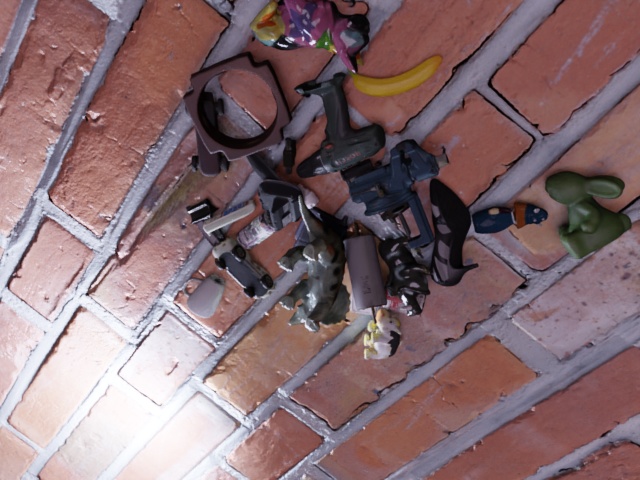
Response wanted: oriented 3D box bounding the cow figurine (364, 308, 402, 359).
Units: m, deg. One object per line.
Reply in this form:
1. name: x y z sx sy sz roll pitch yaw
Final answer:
1. cow figurine: 0.170 0.239 1.360 0.098 0.068 0.167 7 136 -6

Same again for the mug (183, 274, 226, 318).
1. mug: -0.313 0.139 1.464 0.109 0.081 0.107 38 109 2

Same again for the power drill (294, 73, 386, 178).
1. power drill: 0.015 -0.245 1.169 0.232 0.086 0.207 -9 109 29

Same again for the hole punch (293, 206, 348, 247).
1. hole punch: -0.003 -0.004 1.294 0.116 0.092 0.142 25 117 -2

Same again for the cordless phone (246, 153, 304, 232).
1. cordless phone: -0.121 -0.126 1.274 0.089 0.146 0.184 -35 71 -12

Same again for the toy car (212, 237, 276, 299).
1. toy car: -0.196 0.078 1.395 0.073 0.056 0.201 -29 120 20

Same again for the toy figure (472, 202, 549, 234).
1. toy figure: 0.411 -0.050 1.166 0.155 0.064 0.058 -10 75 16

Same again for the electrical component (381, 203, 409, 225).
1. electrical component: 0.175 -0.081 1.229 0.102 0.045 0.078 -45 69 26

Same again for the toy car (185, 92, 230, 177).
1. toy car: -0.264 -0.247 1.264 0.089 0.053 0.201 -1 116 0

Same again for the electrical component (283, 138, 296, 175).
1. electrical component: -0.069 -0.198 1.222 0.021 0.063 0.093 6 133 6

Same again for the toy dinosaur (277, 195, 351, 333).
1. toy dinosaur: 0.003 0.061 1.225 0.131 0.192 0.404 22 123 22

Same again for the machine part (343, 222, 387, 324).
1. machine part: 0.106 0.076 1.261 0.079 0.079 0.243 -13 80 22

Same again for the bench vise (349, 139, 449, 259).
1. bench vise: 0.186 -0.083 1.136 0.224 0.129 0.240 -21 99 13

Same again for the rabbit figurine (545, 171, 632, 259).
1. rabbit figurine: 0.536 -0.069 1.090 0.159 0.121 0.170 -33 89 34

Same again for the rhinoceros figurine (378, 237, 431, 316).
1. rhinoceros figurine: 0.197 0.082 1.248 0.112 0.073 0.190 -23 83 11

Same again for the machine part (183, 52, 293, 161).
1. machine part: -0.176 -0.291 1.172 0.201 0.087 0.201 -20 114 7

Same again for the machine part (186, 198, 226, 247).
1. machine part: -0.284 -0.036 1.386 0.084 0.039 0.138 -21 107 19

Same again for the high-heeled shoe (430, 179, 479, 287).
1. high-heeled shoe: 0.275 -0.012 1.236 0.145 0.086 0.248 -22 91 56

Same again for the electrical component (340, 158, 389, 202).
1. electrical component: 0.111 -0.143 1.208 0.119 0.048 0.074 -26 108 8

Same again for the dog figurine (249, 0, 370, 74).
1. dog figurine: -0.008 -0.408 1.076 0.219 0.108 0.191 46 120 -9
